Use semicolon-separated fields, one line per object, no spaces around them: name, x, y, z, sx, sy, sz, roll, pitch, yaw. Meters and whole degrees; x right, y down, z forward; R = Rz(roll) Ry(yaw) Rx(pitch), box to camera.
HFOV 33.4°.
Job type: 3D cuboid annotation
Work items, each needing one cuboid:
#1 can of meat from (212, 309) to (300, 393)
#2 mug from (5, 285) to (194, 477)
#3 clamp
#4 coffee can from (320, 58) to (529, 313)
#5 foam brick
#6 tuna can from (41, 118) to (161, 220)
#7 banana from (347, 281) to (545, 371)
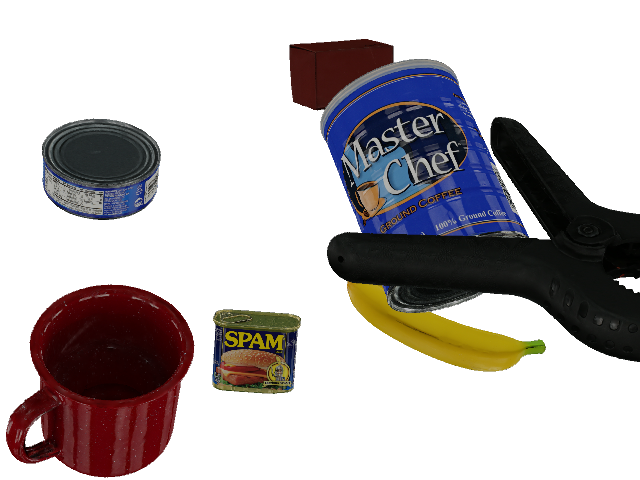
can of meat;-0.077;0.131;1.253;0.102;0.084;0.057;4;13;-1
mug;-0.134;0.093;0.632;0.093;0.082;0.117;36;47;23
clamp;0.119;0.012;0.526;0.164;0.036;0.210;-31;47;-32
coffee can;0.070;-0.036;0.723;0.102;0.140;0.103;-16;-25;-8
foam brick;0.019;-0.145;0.928;0.078;0.051;0.053;-8;20;-24
tuna can;-0.162;-0.053;0.790;0.086;0.034;0.086;7;38;-6
banana;0.095;0.077;0.948;0.198;0.037;0.069;21;14;27
